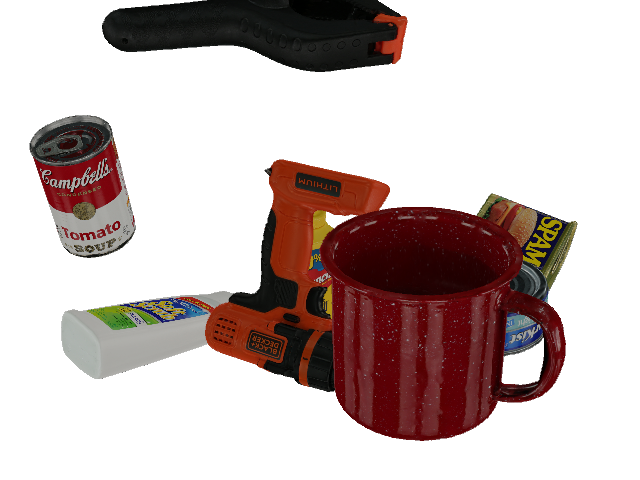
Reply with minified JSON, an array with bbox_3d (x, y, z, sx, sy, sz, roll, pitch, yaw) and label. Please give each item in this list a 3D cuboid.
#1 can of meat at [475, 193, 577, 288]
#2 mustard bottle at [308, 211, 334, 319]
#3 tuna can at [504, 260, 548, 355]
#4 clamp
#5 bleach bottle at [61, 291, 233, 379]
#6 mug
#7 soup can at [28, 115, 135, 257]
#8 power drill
[{"bbox_3d":[0.176,0.011,0.976,0.084,0.057,0.102,23,47,18],"label":"can of meat"},{"bbox_3d":[-0.017,0.035,1.182,0.096,0.192,0.058,-12,29,-27],"label":"mustard bottle"},{"bbox_3d":[0.106,0.040,0.702,0.086,0.034,0.086,-1,26,1],"label":"tuna can"},{"bbox_3d":[-0.039,-0.131,0.627,0.171,0.120,0.039,18,-39,15],"label":"clamp"},{"bbox_3d":[-0.195,0.106,1.362,0.250,0.068,0.103,-13,28,-38],"label":"bleach bottle"},{"bbox_3d":[0.057,0.042,0.501,0.117,0.081,0.093,12,30,24],"label":"mug"},{"bbox_3d":[-0.199,-0.045,0.899,0.068,0.102,0.068,-4,40,3],"label":"soup can"},{"bbox_3d":[0.001,0.033,0.926,0.185,0.187,0.057,15,1,20],"label":"power drill"}]
